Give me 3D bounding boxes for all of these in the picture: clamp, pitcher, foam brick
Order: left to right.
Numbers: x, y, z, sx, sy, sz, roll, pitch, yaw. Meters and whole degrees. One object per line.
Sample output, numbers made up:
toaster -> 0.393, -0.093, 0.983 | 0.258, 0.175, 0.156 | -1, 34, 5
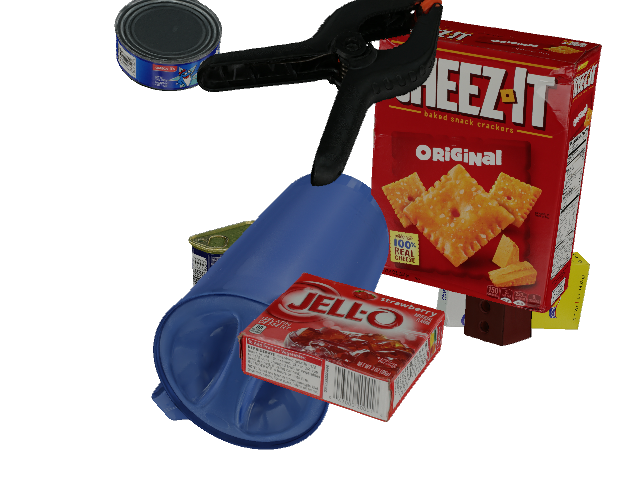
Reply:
pitcher -> -0.030, 0.045, 0.845 | 0.149, 0.145, 0.242 | 12, 31, 14
clamp -> 0.021, -0.103, 0.680 | 0.171, 0.120, 0.039 | -29, -23, -19
foam brick -> 0.185, 0.063, 1.105 | 0.051, 0.078, 0.053 | -13, 20, -42

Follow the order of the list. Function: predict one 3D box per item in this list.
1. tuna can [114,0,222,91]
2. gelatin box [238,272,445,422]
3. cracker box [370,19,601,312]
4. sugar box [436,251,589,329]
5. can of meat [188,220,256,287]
tuna can -> -0.124, -0.161, 0.870 | 0.086, 0.086, 0.034 | 0, -40, -10
gelatin box -> 0.012, 0.054, 0.571 | 0.089, 0.030, 0.073 | 16, 32, 23
cracker box -> 0.127, -0.061, 0.870 | 0.164, 0.214, 0.072 | 15, 28, 25
sugar box -> 0.237, 0.061, 1.321 | 0.176, 0.093, 0.048 | 0, 20, -12
can of meat -> -0.090, 0.033, 1.142 | 0.101, 0.084, 0.058 | -17, 26, -42
